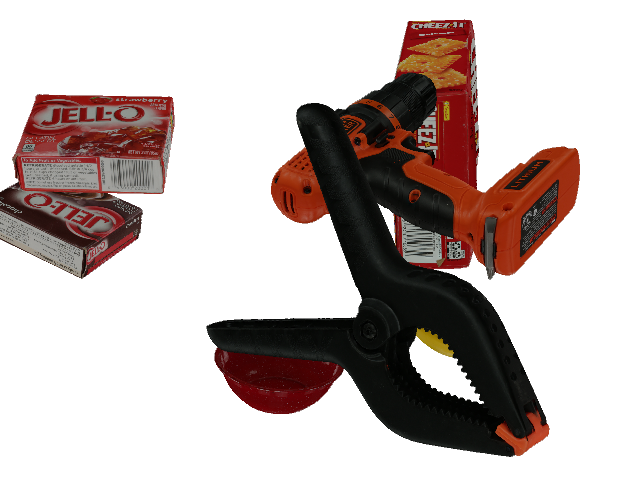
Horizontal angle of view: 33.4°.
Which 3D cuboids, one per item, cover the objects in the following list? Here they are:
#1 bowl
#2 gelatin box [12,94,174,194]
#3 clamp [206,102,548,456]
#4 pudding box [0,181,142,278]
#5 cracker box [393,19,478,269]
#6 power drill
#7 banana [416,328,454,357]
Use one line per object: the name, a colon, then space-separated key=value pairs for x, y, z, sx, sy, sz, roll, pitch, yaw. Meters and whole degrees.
bowl: x=-0.052 y=0.168 z=1.325 sx=0.162 sy=0.055 sz=0.162 roll=4 pitch=22 yaw=-2
gelatin box: x=-0.138 y=-0.061 z=0.661 sx=0.089 sy=0.030 sz=0.073 roll=1 pitch=37 yaw=-2
clamp: x=0.034 y=0.034 z=0.569 sx=0.210 sy=0.165 sz=0.036 roll=31 pitch=27 yaw=28
pudding box: x=-0.233 y=-0.018 z=0.968 sx=0.114 sy=0.039 sz=0.089 roll=22 pitch=31 yaw=16
cracker box: x=0.108 y=-0.094 z=0.975 sx=0.072 sy=0.164 sz=0.213 roll=0 pitch=27 yaw=10
power drill: x=0.085 y=-0.054 z=0.766 sx=0.188 sy=0.057 sz=0.184 roll=19 pitch=46 yaw=32
banana: x=0.127 y=0.085 z=1.205 sx=0.069 sy=0.037 sz=0.198 roll=4 pitch=23 yaw=-26
